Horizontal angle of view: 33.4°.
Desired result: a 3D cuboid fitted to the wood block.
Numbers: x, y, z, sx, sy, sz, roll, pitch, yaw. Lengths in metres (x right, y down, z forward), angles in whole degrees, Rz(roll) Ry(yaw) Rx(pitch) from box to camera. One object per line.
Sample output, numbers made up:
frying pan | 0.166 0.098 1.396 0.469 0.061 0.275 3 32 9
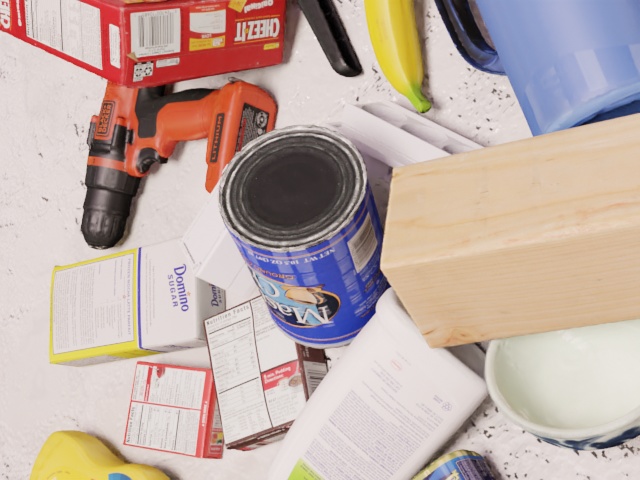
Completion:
wood block | 0.153 -0.007 0.654 0.206 0.090 0.090 -11 46 24

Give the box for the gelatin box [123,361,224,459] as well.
gelatin box | -0.120 0.143 0.900 0.089 0.030 0.073 1 80 33

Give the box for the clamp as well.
clamp | -0.014 -0.231 0.906 0.210 0.036 0.164 19 94 37

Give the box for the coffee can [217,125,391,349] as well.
coffee can | -0.005 0.001 0.761 0.103 0.140 0.103 -7 56 10

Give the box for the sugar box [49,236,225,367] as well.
sugar box | -0.164 0.057 0.944 0.176 0.048 0.093 -10 74 30

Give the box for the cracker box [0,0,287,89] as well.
cracker box | -0.158 -0.195 0.913 0.214 0.163 0.072 27 123 41

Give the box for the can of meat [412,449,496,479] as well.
can of meat | 0.087 0.204 0.720 0.102 0.057 0.084 -43 56 20

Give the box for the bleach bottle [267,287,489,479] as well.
bleach bottle | 0.011 0.156 0.771 0.102 0.068 0.251 42 108 5

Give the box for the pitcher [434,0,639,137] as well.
pitcher | 0.156 -0.176 0.722 0.145 0.149 0.243 -17 71 4

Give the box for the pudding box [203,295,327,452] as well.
pudding box | -0.042 0.102 0.849 0.090 0.039 0.113 -25 64 30

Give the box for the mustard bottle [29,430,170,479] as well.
mustard bottle | -0.167 0.233 0.897 0.192 0.058 0.096 15 89 37

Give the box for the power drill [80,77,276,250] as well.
power drill | -0.134 -0.074 0.944 0.188 0.057 0.184 8 87 36

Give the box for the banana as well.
banana | 0.059 -0.197 0.811 0.070 0.037 0.198 12 114 57
